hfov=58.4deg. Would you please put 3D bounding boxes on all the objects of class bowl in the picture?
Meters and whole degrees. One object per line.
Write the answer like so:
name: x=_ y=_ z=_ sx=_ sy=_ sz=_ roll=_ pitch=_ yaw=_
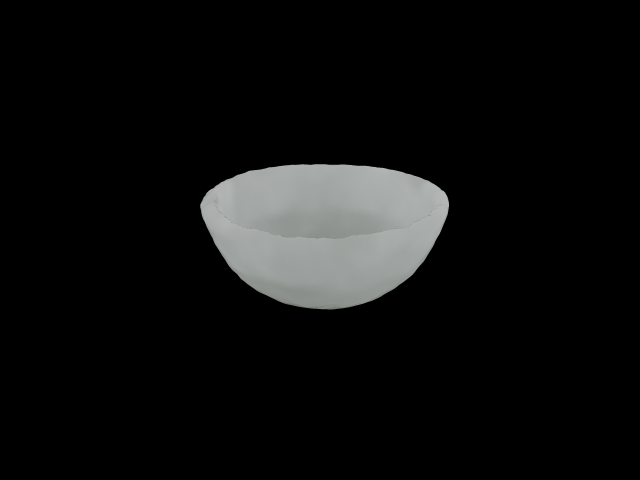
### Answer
bowl: x=0.004 y=0.001 z=0.400 sx=0.167 sy=0.075 sz=0.167 roll=0 pitch=22 yaw=0
